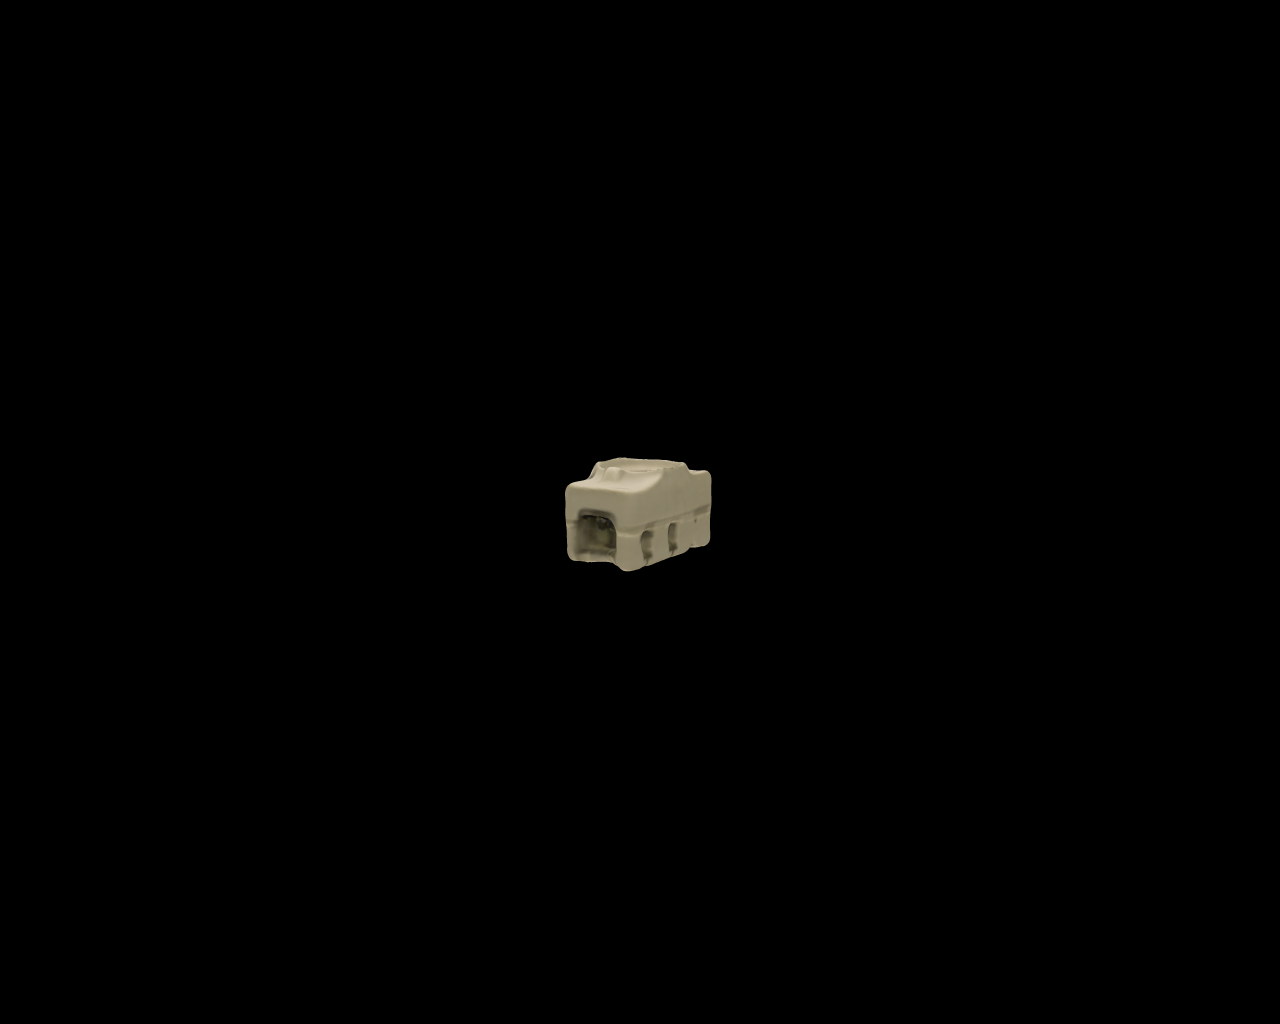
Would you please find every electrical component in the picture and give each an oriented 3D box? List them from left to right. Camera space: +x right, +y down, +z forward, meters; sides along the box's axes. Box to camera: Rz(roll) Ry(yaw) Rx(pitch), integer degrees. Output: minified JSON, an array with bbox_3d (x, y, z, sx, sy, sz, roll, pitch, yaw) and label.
[{"bbox_3d":[0.001,-0.003,0.650,0.050,0.055,0.090,8,14,35],"label":"electrical component"}]
